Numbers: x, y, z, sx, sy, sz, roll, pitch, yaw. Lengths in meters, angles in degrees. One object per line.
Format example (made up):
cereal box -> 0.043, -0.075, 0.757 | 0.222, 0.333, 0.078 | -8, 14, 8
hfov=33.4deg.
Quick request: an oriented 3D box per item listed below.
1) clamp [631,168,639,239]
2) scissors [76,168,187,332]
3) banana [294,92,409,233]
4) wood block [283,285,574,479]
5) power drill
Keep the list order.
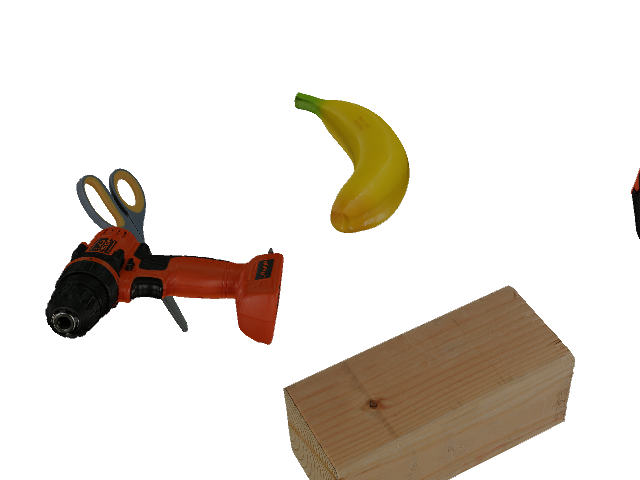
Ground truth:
clamp -> 0.272, 0.009, 0.695 | 0.120, 0.039, 0.171 | -4, 46, -22
scissors -> -0.194, 0.001, 1.194 | 0.016, 0.201, 0.096 | -27, 20, 35
banana -> 0.027, -0.053, 0.733 | 0.069, 0.037, 0.198 | -4, 28, -8
wood block -> 0.085, 0.129, 0.838 | 0.205, 0.090, 0.091 | -22, 48, -16
power drill -> -0.129, 0.043, 0.920 | 0.187, 0.057, 0.184 | 9, 21, 0
